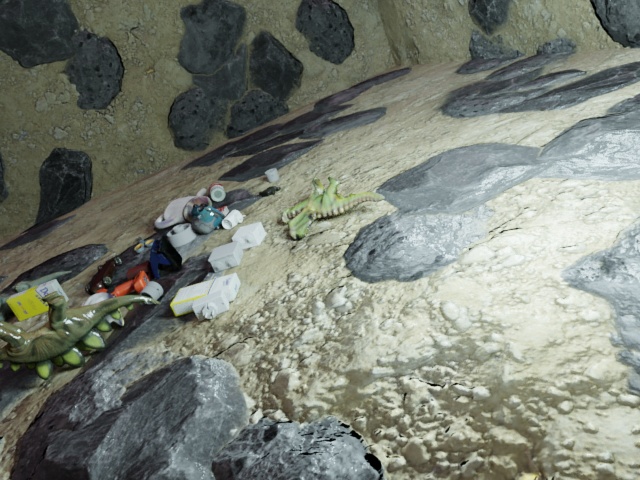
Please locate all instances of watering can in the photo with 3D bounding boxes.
[{"bbox_3d":[-0.554,-0.148,2.217,0.224,0.102,0.354,-2,30,37],"label":"watering can"}]

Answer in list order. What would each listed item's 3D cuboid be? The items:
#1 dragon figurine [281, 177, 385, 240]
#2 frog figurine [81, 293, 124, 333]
[{"bbox_3d":[0.005,-0.082,1.633,0.246,0.120,0.412,-49,29,-17],"label":"dragon figurine"},{"bbox_3d":[-0.655,0.223,1.469,0.161,0.120,0.139,-20,39,-26],"label":"frog figurine"}]
